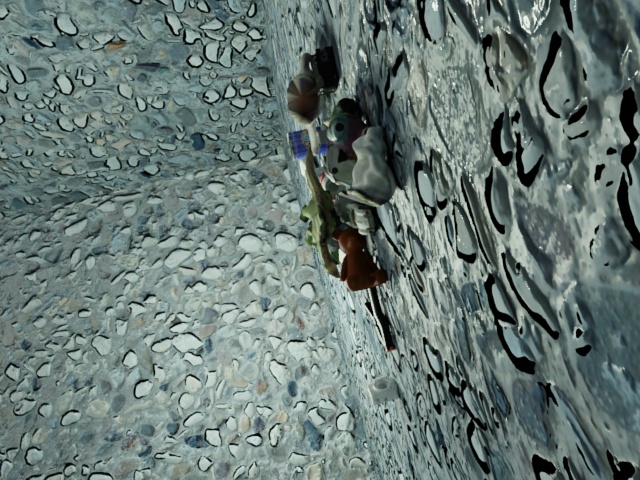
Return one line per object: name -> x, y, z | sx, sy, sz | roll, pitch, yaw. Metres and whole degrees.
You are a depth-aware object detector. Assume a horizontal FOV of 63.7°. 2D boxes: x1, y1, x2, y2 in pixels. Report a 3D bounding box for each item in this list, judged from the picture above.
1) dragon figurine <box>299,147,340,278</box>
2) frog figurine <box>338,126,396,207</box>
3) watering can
dragon figurine -> 0.005, -0.080, 1.590 | 0.244, 0.122, 0.407 | -131, 30, -77
frog figurine -> 0.116, -0.157, 1.108 | 0.137, 0.123, 0.160 | 51, -119, -85
watering can -> -0.034, -0.421, 1.660 | 0.228, 0.104, 0.342 | -69, -24, -66
